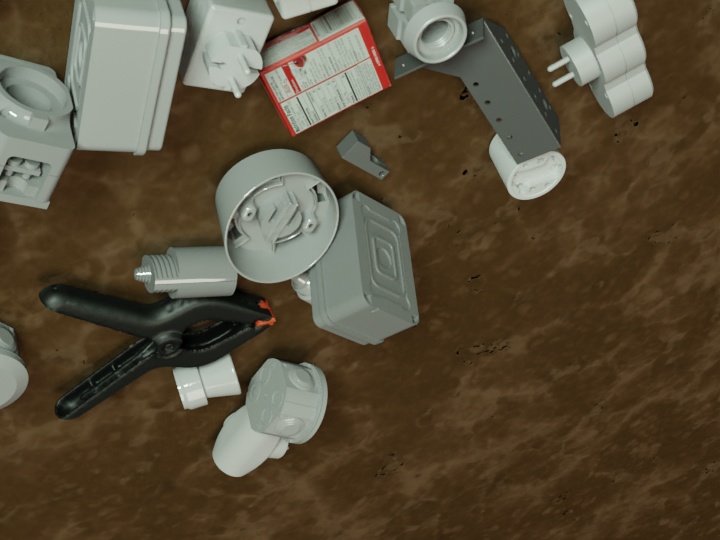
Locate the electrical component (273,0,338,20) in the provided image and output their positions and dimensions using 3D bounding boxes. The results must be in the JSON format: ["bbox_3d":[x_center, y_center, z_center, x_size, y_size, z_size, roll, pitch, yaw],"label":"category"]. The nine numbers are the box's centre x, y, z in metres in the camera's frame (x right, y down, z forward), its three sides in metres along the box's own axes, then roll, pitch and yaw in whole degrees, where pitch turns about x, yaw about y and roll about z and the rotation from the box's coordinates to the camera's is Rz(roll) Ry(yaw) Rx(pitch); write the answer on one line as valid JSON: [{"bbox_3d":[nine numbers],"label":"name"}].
[{"bbox_3d":[-0.027,-0.211,0.706,0.077,0.065,0.047,-19,141,-8],"label":"electrical component"}]

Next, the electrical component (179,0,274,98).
[{"bbox_3d":[-0.090,-0.149,0.735,0.047,0.076,0.065,3,133,-31],"label":"electrical component"}]

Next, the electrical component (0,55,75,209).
[{"bbox_3d":[-0.266,-0.103,0.682,0.150,0.089,0.061,10,130,-36],"label":"electrical component"}]

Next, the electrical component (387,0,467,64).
[{"bbox_3d":[0.049,-0.184,0.786,0.048,0.055,0.066,-12,140,-16],"label":"electrical component"}]

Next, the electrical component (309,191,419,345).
[{"bbox_3d":[0.000,0.000,0.919,0.057,0.113,0.078,-26,146,32],"label":"electrical component"}]

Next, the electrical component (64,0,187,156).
[{"bbox_3d":[-0.157,-0.140,0.709,0.057,0.078,0.113,0,135,-24],"label":"electrical component"}]

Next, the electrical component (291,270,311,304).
[{"bbox_3d":[-0.045,0.012,0.976,0.035,0.035,0.061,-41,137,18],"label":"electrical component"}]

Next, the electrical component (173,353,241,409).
[{"bbox_3d":[-0.145,0.104,1.019,0.055,0.045,0.045,-17,141,-10],"label":"electrical component"}]

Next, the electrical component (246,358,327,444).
[{"bbox_3d":[-0.072,0.128,1.058,0.051,0.080,0.080,18,125,-34],"label":"electrical component"}]

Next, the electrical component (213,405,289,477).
[{"bbox_3d":[-0.102,0.177,1.124,0.079,0.044,0.077,13,127,-38],"label":"electrical component"}]

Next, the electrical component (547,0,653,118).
[{"bbox_3d":[0.188,-0.174,0.875,0.074,0.052,0.138,-29,141,4],"label":"electrical component"}]

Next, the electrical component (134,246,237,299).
[{"bbox_3d":[-0.148,0.002,0.902,0.081,0.043,0.043,-2,136,-26],"label":"electrical component"}]

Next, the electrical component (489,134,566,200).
[{"bbox_3d":[0.145,-0.097,0.943,0.055,0.047,0.055,-15,140,-13],"label":"electrical component"}]

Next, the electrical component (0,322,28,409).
[{"bbox_3d":[-0.320,0.080,0.892,0.080,0.051,0.080,-15,140,-13],"label":"electrical component"}]

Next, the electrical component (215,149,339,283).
[{"bbox_3d":[-0.068,-0.046,0.873,0.099,0.064,0.099,-15,140,-13],"label":"electrical component"}]
